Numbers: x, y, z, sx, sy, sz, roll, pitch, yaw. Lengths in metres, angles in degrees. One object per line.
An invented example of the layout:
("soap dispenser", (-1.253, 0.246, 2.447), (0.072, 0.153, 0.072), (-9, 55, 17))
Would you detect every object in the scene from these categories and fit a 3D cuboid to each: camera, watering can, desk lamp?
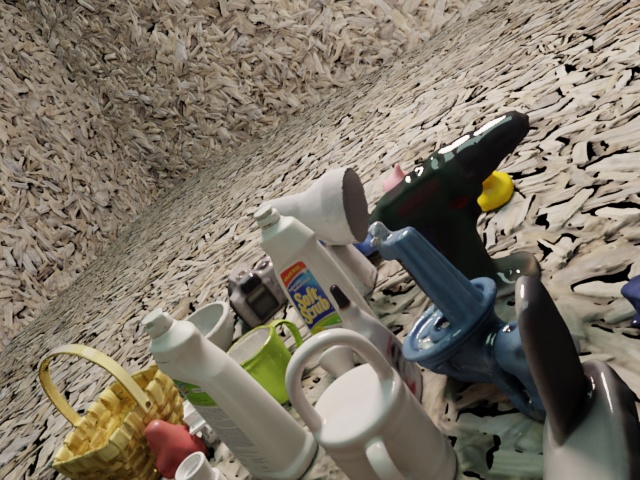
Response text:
("camera", (-0.129, 0.086, 1.136), (0.143, 0.101, 0.136), (-42, 21, -18))
("watering can", (0.037, 0.164, 0.550), (0.101, 0.194, 0.172), (-43, 21, -19))
("desk lamp", (0.009, 0.003, 0.935), (0.202, 0.214, 0.118), (-24, 23, 29))

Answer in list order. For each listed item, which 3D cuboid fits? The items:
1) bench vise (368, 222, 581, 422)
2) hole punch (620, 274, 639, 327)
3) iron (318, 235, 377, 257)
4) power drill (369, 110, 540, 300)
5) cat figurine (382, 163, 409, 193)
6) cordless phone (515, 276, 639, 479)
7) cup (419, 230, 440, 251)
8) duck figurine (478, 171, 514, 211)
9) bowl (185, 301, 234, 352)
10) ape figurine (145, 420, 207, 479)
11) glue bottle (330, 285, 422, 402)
("bench vise", (0.149, 0.062, 0.563), (0.206, 0.220, 0.122), (-14, 29, 45))
("hole punch", (0.331, 0.040, 0.512), (0.108, 0.091, 0.101), (-32, 20, 11))
("iron", (0.035, -0.041, 1.103), (0.118, 0.142, 0.258), (-31, 20, 11))
("power drill", (0.188, -0.027, 0.719), (0.229, 0.209, 0.075), (-26, 22, 25))
("cat figurine", (0.159, -0.080, 1.023), (0.067, 0.118, 0.127), (-34, 20, 3))
("cordless phone", (0.177, 0.129, 0.416), (0.094, 0.185, 0.147), (-25, 22, 27))
("cup", (0.156, -0.001, 0.882), (0.117, 0.095, 0.091), (-28, 21, 21))
("duck figurine", (0.270, -0.106, 0.952), (0.077, 0.086, 0.104), (-28, 21, 20))
("bowl", (-0.220, 0.196, 1.072), (0.167, 0.075, 0.167), (-31, 20, 13))
("ape figurine", (-0.212, 0.291, 0.816), (0.076, 0.092, 0.078), (-19, 26, 39))
("glue bottle", (0.059, 0.118, 0.650), (0.037, 0.173, 0.078), (-27, 22, 22))
